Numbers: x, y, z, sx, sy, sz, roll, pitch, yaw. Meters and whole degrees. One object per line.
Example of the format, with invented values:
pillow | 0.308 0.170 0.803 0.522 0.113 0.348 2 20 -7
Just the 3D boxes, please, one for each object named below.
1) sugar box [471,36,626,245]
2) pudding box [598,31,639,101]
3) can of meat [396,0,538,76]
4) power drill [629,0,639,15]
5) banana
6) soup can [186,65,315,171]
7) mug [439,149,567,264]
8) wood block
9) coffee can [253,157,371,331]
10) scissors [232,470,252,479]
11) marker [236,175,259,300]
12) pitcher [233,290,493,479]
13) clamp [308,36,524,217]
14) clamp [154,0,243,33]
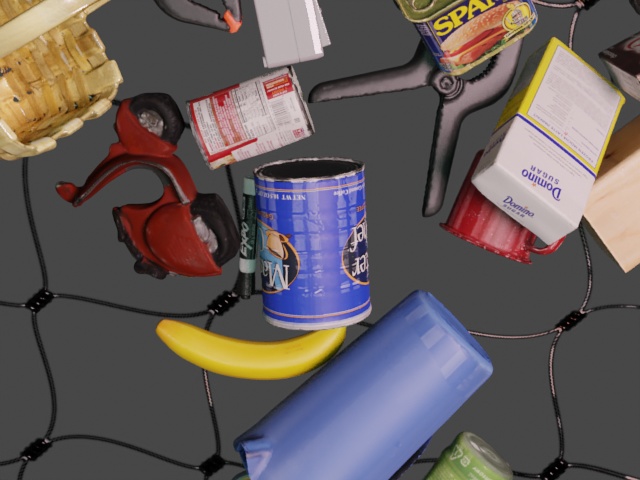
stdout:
sugar box | 0.202 -0.089 0.935 0.093 0.176 0.048 37 146 -9
pudding box | 0.307 -0.162 0.939 0.090 0.113 0.039 -27 107 6
can of meat | 0.126 -0.198 0.905 0.102 0.057 0.083 -30 142 10
power drill | 0.353 -0.296 0.933 0.187 0.057 0.184 -8 105 1
banana | -0.060 0.103 1.047 0.198 0.037 0.069 -6 85 -1
soup can | -0.063 -0.111 0.971 0.102 0.068 0.068 -19 104 4
mug | 0.176 -0.028 0.977 0.093 0.117 0.081 13 102 -47
wood block | 0.328 -0.075 0.974 0.206 0.091 0.090 -37 102 9
coffee can | -0.006 0.001 0.984 0.103 0.103 0.140 -3 105 0
scissors | -0.112 0.306 1.109 0.202 0.016 0.096 -26 102 6
marker | -0.068 -0.001 1.026 0.020 0.020 0.121 4 105 -2
pitcher | 0.050 0.169 1.026 0.243 0.149 0.145 -43 86 6
clamp | 0.103 -0.147 0.979 0.164 0.036 0.210 37 99 -9
clamp | -0.121 -0.254 0.912 0.171 0.039 0.120 39 107 -13
